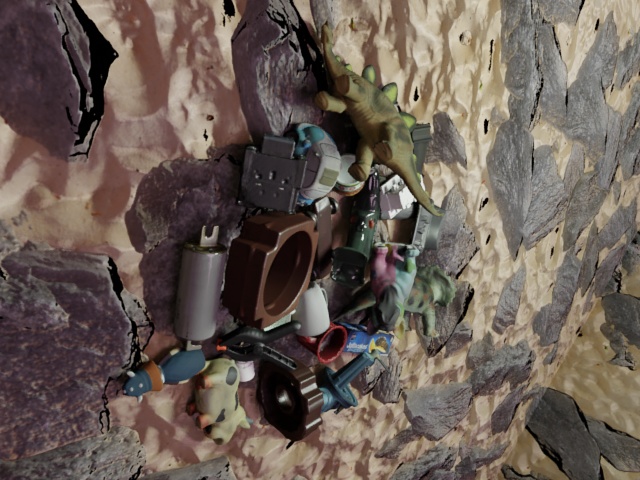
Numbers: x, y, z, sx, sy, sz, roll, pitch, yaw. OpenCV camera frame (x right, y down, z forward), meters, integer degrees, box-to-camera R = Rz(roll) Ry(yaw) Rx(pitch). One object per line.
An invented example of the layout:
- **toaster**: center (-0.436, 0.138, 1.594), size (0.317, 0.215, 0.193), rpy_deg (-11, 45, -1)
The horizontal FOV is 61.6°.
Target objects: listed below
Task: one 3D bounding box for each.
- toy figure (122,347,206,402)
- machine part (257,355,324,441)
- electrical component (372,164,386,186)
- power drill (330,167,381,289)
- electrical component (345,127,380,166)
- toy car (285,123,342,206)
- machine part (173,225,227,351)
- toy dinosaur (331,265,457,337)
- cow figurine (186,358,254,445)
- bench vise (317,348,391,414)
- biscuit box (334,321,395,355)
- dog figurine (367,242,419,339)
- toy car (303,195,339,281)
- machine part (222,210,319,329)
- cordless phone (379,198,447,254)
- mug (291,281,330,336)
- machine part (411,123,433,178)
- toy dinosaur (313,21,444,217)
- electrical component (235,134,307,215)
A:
- **toy figure**: center (-0.285, 0.242, 0.977), size (0.154, 0.064, 0.057), rpy_deg (-18, 159, -33)
- **machine part**: center (-0.066, 0.339, 1.166), size (0.056, 0.180, 0.179), rpy_deg (-14, 119, -44)
- **electrical component**: center (0.123, -0.129, 1.229), size (0.063, 0.021, 0.094), rpy_deg (3, 107, -46)
- **power drill**: center (0.080, -0.015, 1.147), size (0.207, 0.086, 0.231), rpy_deg (-76, 173, -50)
- **electrical component**: center (0.086, -0.198, 1.137), size (0.119, 0.048, 0.074), rpy_deg (-6, 113, -43)
- **toy car**: center (-0.014, -0.137, 1.029), size (0.109, 0.103, 0.161), rpy_deg (12, 99, -46)
- **machine part**: center (-0.215, 0.088, 0.957), size (0.079, 0.079, 0.243), rpy_deg (-4, 113, -44)
- **toy dinosaur**: center (0.210, 0.145, 1.392), size (0.404, 0.131, 0.192), rpy_deg (13, 83, -40)
- **cow figurine**: center (-0.200, 0.328, 1.091), size (0.127, 0.086, 0.194), rpy_deg (-9, 115, -36)
- **bench vise**: center (0.044, 0.345, 1.297), size (0.240, 0.129, 0.223), rpy_deg (-42, 145, 2)
- **biscuit box**: center (0.107, 0.252, 1.372), size (0.202, 0.063, 0.059), rpy_deg (16, 96, -48)
- **dog figurine**: center (0.165, 0.118, 1.266), size (0.191, 0.109, 0.219), rpy_deg (-37, 135, -83)
- **toy car**: center (-0.002, -0.003, 1.142), size (0.089, 0.053, 0.201), rpy_deg (-33, 135, -36)
- **machine part**: center (-0.092, 0.050, 1.015), size (0.201, 0.087, 0.200), rpy_deg (-26, 132, -61)
- **cordless phone**: center (0.215, -0.035, 1.342), size (0.184, 0.089, 0.146), rpy_deg (-2, 112, -33)
- **mug**: center (-0.018, 0.140, 1.182), size (0.109, 0.081, 0.107), rpy_deg (-34, 125, -43)
- **machine part**: center (0.237, -0.210, 1.292), size (0.084, 0.039, 0.138), rpy_deg (-19, 120, -45)
- **toy dinosaur**: center (0.125, -0.206, 1.051), size (0.470, 0.105, 0.198), rpy_deg (60, 40, -20)
- **electrical component**: center (-0.087, -0.119, 0.960), size (0.115, 0.058, 0.134), rpy_deg (8, 107, -12)
